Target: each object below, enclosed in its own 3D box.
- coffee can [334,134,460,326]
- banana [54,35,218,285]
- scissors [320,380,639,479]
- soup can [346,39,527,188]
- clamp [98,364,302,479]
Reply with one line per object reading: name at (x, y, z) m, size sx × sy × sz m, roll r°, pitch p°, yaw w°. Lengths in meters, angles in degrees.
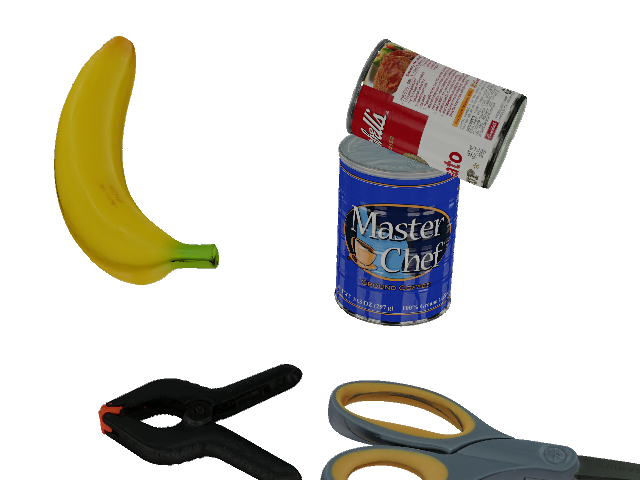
coffee can at (0.065, -0.013, 0.904) m, size 0.103 × 0.140 × 0.103 m, roll 1°, pitch 26°, yaw -1°
banana at (-0.113, -0.040, 0.589) m, size 0.069 × 0.198 × 0.037 m, roll -19°, pitch -39°, yaw -10°
scissors at (0.088, 0.106, 0.460) m, size 0.202 × 0.016 × 0.096 m, roll 15°, pitch 32°, yaw 24°
soup can at (0.077, -0.084, 0.709) m, size 0.102 × 0.068 × 0.068 m, roll 24°, pitch 5°, yaw 12°
clamp at (-0.092, 0.142, 0.880) m, size 0.171 × 0.039 × 0.120 m, roll 10°, pitch 37°, yaw 2°
